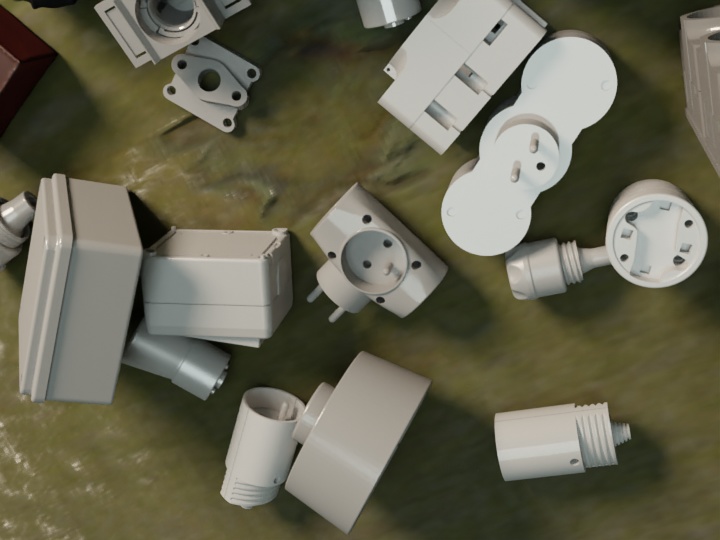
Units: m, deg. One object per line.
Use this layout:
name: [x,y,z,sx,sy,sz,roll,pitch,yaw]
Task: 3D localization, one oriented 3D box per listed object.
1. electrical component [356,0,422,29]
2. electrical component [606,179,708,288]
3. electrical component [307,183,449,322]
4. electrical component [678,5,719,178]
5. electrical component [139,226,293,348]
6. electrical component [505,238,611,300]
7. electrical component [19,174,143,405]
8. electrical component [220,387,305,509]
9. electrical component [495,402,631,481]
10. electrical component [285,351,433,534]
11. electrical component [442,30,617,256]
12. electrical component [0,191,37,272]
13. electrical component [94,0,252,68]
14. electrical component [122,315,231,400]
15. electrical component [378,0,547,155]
electrical component: [0.011,-0.170,0.607,0.044,0.044,0.065,-13,111,15]
electrical component: [0.170,-0.023,0.622,0.055,0.047,0.055,3,109,10]
electrical component: [0.000,0.000,0.664,0.077,0.044,0.079,43,111,-5]
electrical component: [0.216,-0.095,0.514,0.105,0.186,0.060,-8,107,13]
electrical component: [-0.095,0.010,0.676,0.096,0.061,0.061,1,108,10]
electrical component: [0.120,-0.003,0.646,0.061,0.035,0.035,-12,106,12]
electrical component: [-0.174,0.011,0.662,0.056,0.108,0.108,7,112,-21]
electrical component: [-0.067,0.124,0.720,0.043,0.043,0.081,18,111,4]
electrical component: [0.129,0.106,0.676,0.081,0.043,0.043,-9,106,14]
electrical component: [-0.007,0.102,0.669,0.060,0.108,0.108,29,111,7]
electrical component: [0.094,-0.068,0.607,0.052,0.073,0.138,31,111,-1]
electrical component: [-0.236,-0.027,0.701,0.062,0.048,0.048,-34,99,12]
electrical component: [-0.105,-0.157,0.620,0.081,0.063,0.042,-24,116,17]
electrical component: [-0.119,0.057,0.709,0.065,0.044,0.044,30,111,-5]
electrical component: [0.055,-0.120,0.609,0.056,0.050,0.089,39,111,-4]
